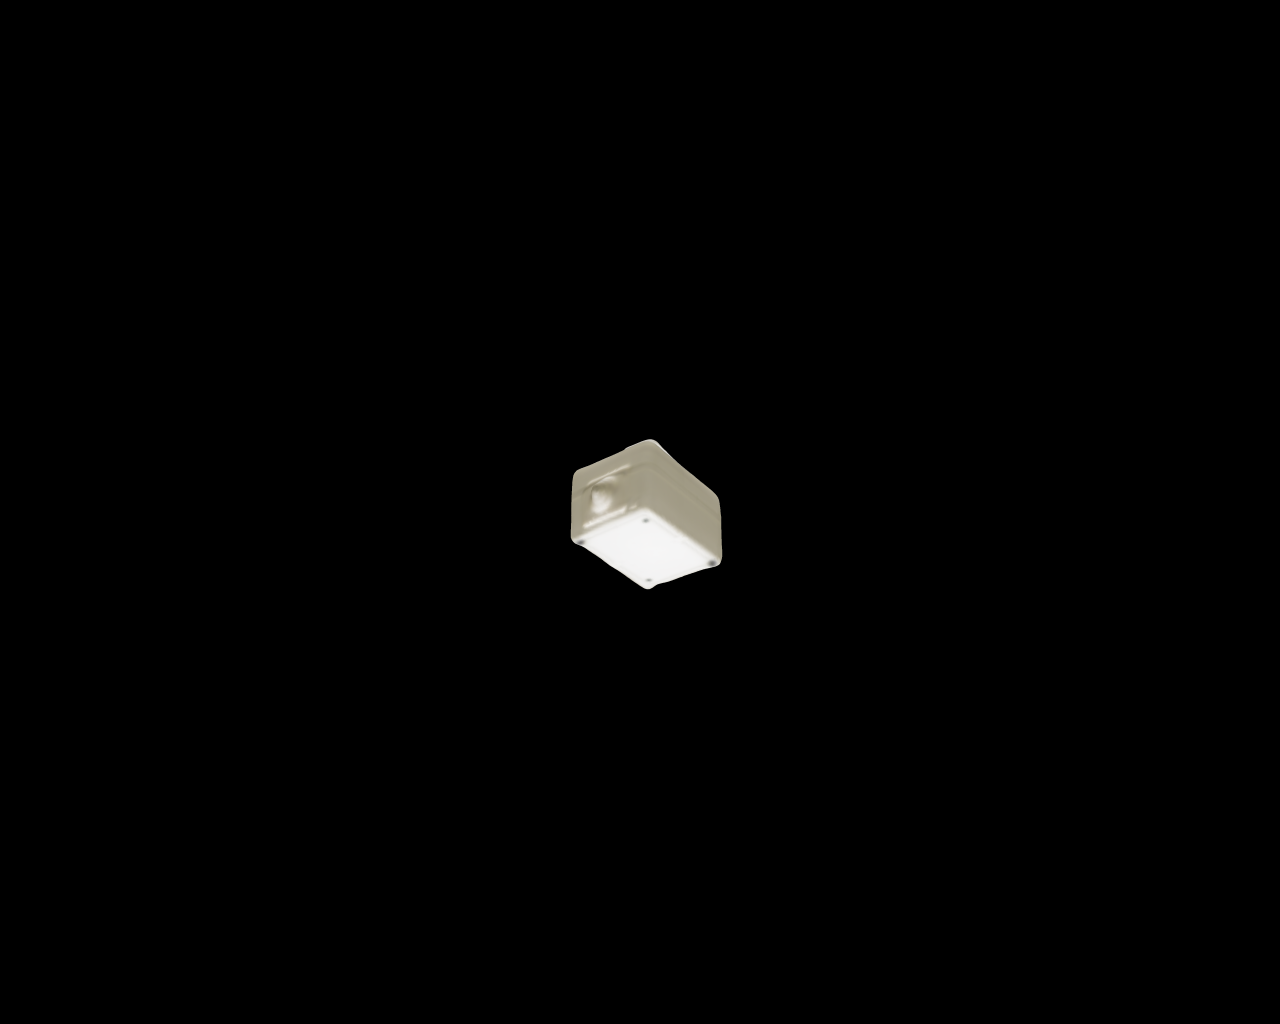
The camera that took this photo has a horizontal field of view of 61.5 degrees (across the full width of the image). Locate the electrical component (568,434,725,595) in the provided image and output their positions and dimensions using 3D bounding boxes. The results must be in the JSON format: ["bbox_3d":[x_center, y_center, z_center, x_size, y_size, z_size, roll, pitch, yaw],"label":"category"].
[{"bbox_3d":[0.001,-0.003,0.650,0.061,0.061,0.096,-22,-39,30],"label":"electrical component"}]
